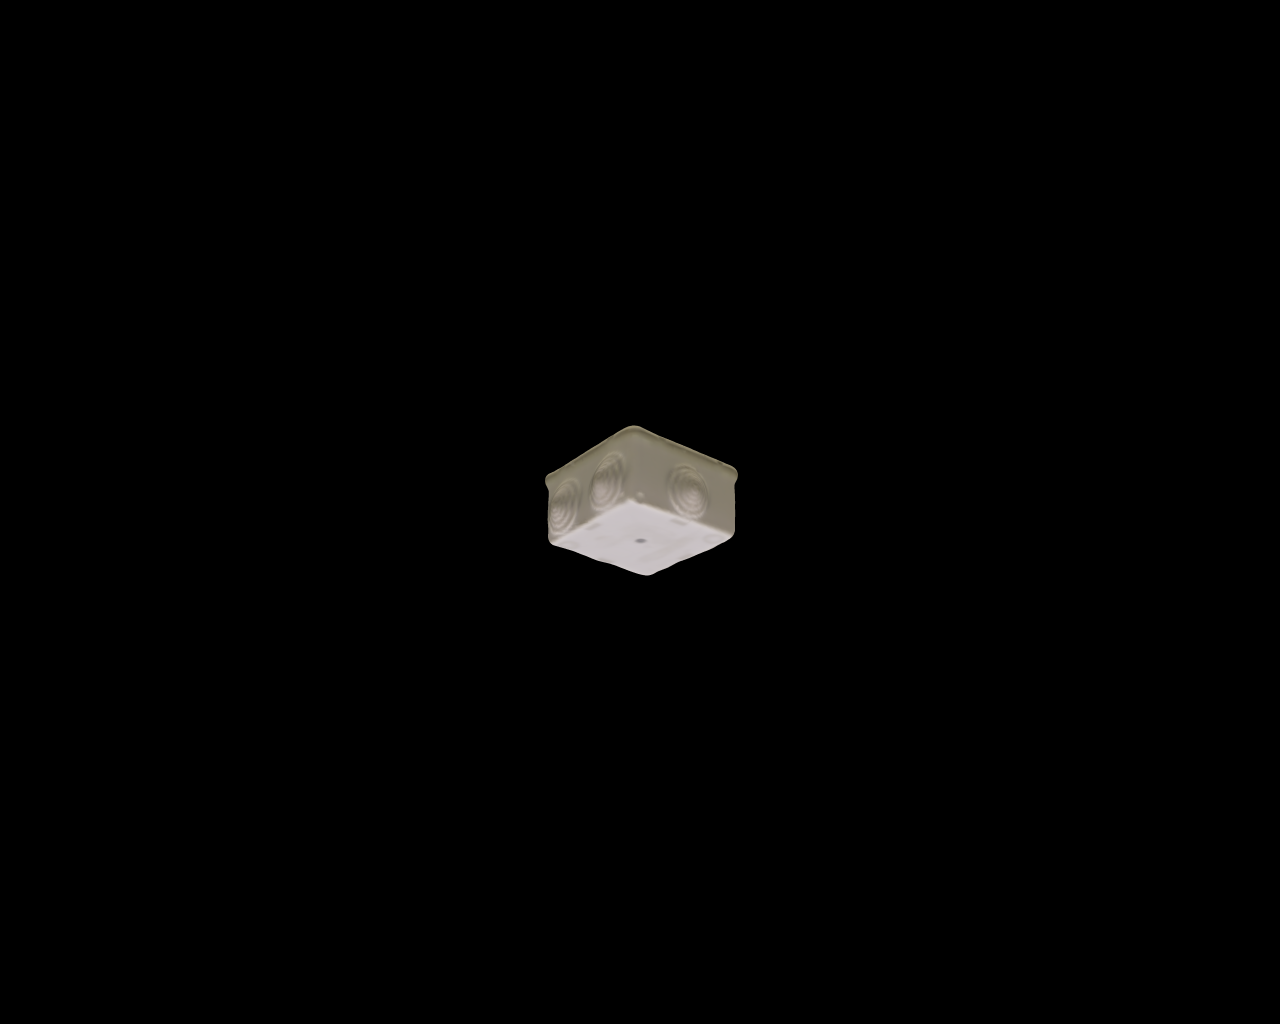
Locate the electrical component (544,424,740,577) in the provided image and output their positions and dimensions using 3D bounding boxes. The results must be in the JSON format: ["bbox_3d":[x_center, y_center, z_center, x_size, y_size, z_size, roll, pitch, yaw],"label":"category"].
[{"bbox_3d":[0.001,-0.003,0.650,0.100,0.048,0.099,21,-33,-36],"label":"electrical component"}]
